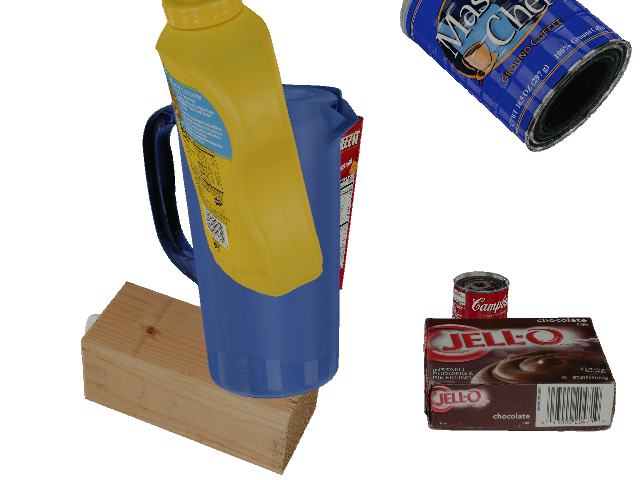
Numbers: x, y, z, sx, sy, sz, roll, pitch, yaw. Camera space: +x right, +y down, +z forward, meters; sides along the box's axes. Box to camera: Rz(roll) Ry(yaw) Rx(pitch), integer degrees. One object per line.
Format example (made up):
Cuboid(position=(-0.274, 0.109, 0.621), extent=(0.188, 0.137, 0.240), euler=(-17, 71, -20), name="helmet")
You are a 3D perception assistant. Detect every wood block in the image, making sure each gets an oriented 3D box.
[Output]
Cuboid(position=(-0.111, 0.127, 1.007), extent=(0.206, 0.090, 0.090), euler=(19, 44, 12), name="wood block")

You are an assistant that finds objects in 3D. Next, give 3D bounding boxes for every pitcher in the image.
Cuboid(position=(-0.054, -0.004, 0.862), extent=(0.144, 0.243, 0.149), euler=(-8, 15, -20), name="pitcher")

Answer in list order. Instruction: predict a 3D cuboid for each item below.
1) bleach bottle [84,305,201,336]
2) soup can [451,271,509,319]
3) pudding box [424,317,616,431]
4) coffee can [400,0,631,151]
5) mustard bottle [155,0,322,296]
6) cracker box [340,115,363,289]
Cuboid(position=(-0.191, 0.125, 1.472), extent=(0.250, 0.068, 0.103), euler=(-9, 23, -42), name="bleach bottle")
Cuboid(position=(0.197, 0.098, 1.323), extent=(0.068, 0.102, 0.068), euler=(-1, 18, 0), name="soup can")
Cuboid(position=(0.122, 0.083, 0.676), extent=(0.113, 0.039, 0.090), euler=(1, 23, 4), name="pudding box")
Cuboid(position=(0.143, -0.150, 0.793), extent=(0.140, 0.103, 0.102), euler=(48, 22, 22), name="coffee can")
Cuboid(position=(-0.049, -0.067, 0.590), extent=(0.058, 0.191, 0.096), euler=(-25, 36, -17), name="mustard bottle")
Cuboid(position=(-0.049, -0.051, 1.215), extent=(0.164, 0.214, 0.072), euler=(18, 26, 24), name="cracker box")
